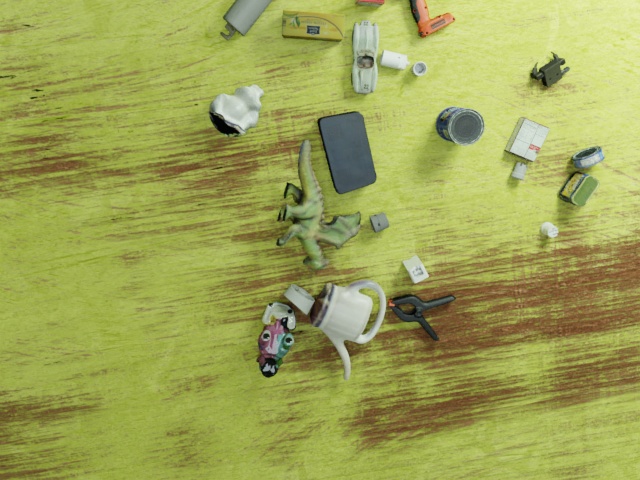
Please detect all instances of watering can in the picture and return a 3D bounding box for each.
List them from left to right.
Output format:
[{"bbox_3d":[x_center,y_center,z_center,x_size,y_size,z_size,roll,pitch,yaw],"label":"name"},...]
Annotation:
[{"bbox_3d":[0.071,0.273,1.630,0.224,0.105,0.344,21,102,-7],"label":"watering can"}]

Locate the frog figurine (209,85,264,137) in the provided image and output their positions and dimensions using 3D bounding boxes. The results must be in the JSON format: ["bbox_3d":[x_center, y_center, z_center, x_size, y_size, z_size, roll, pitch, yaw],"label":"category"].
[{"bbox_3d":[-0.236,-0.379,1.475,0.137,0.120,0.162,26,66,-1],"label":"frog figurine"}]

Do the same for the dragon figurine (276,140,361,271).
[{"bbox_3d":[0.005,-0.077,1.531,0.242,0.124,0.403,14,115,-10],"label":"dragon figurine"}]
